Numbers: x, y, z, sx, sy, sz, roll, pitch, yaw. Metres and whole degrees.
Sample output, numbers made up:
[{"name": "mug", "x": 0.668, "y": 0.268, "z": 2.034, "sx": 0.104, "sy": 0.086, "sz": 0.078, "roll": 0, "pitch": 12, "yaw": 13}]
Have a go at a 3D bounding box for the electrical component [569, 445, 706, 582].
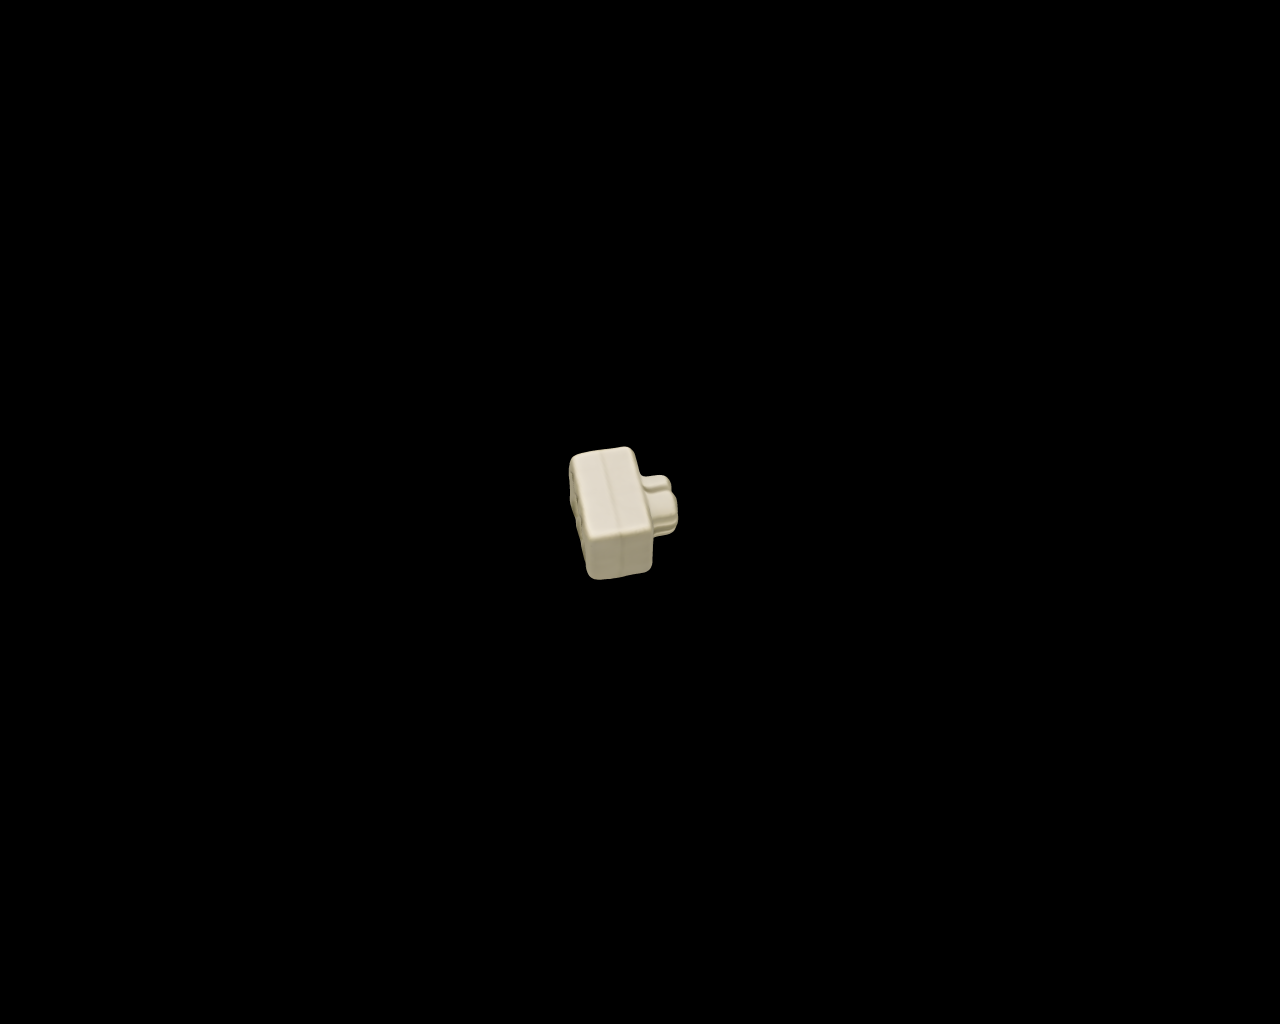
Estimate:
[{"name": "electrical component", "x": 0.001, "y": -0.003, "z": 0.650, "sx": 0.077, "sy": 0.066, "sz": 0.047, "roll": -9, "pitch": -36, "yaw": -7}]
